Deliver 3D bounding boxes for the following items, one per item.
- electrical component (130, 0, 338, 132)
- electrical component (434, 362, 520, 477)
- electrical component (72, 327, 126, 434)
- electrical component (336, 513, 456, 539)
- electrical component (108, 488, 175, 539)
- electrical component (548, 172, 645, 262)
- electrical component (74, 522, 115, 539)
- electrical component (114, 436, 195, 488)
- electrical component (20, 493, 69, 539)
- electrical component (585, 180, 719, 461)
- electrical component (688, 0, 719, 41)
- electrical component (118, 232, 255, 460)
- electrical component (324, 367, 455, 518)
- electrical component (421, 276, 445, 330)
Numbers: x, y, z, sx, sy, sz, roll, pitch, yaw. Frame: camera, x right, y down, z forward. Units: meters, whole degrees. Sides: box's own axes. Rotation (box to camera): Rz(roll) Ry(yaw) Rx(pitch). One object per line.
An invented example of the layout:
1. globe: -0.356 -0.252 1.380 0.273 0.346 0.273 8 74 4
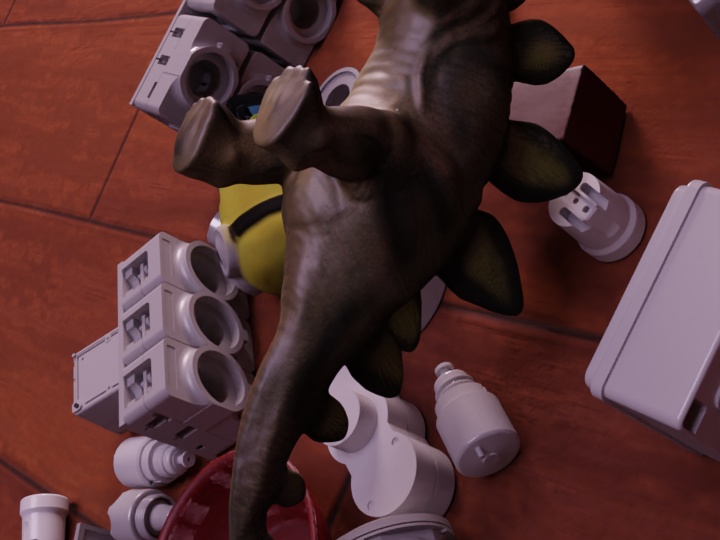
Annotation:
1. electrical component: -0.100 -0.196 0.923 0.060 0.105 0.186 23 85 50
2. electrical component: 0.064 0.085 0.634 0.040 0.040 0.078 -45 42 18
3. electrical component: -0.181 0.084 0.884 0.096 0.061 0.061 -31 48 21
4. electrical component: 0.020 0.174 0.599 0.080 0.080 0.051 -39 49 24
5. electrical component: -0.156 0.185 0.805 0.062 0.043 0.043 -12 60 41
6. electrical component: 0.136 -0.031 0.622 0.040 0.046 0.040 -25 51 35
7. electrical component: -0.215 0.243 0.836 0.064 0.042 0.081 -22 52 41
8. electrical component: -0.156 0.147 0.830 0.078 0.040 0.040 -12 59 42
9. electrical component: -0.267 0.217 0.908 0.040 0.040 0.046 -27 56 34
10. electrical component: 0.172 0.031 0.499 0.056 0.109 0.108 23 85 48
11. electrical component: 0.207 -0.176 0.608 0.057 0.078 0.113 -37 45 22
12. electrical component: -0.129 0.054 0.818 0.062 0.089 0.150 -35 46 28
13. electrical component: -0.002 0.096 0.670 0.052 0.074 0.138 -49 41 14
14. electrical component: 0.000 0.000 0.736 0.108 0.060 0.108 -25 51 35
